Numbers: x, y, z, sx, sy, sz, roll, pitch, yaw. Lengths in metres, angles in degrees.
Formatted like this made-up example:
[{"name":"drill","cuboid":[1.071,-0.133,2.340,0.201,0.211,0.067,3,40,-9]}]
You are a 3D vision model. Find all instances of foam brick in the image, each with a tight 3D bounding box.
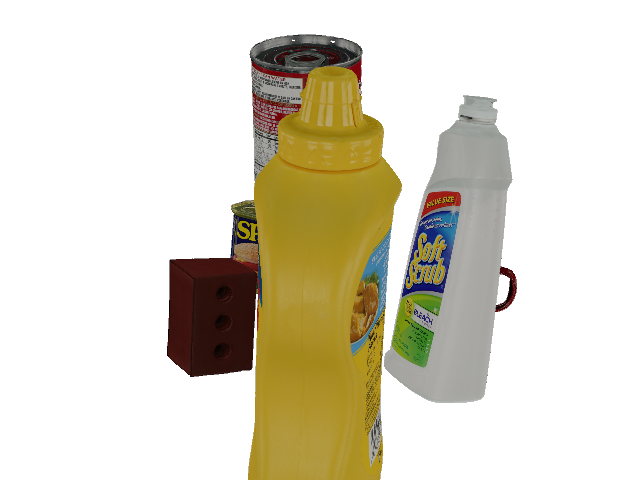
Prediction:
[{"name":"foam brick","cuboid":[-0.082,0.056,0.804,0.052,0.078,0.051,-4,13,-28]}]

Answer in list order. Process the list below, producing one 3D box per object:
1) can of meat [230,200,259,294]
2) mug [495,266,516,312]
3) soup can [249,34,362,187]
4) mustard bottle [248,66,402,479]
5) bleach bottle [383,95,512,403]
[{"name":"can of meat","cuboid":[-0.044,0.011,1.091,0.102,0.084,0.057,14,18,25]},{"name":"mug","cuboid":[0.160,0.050,1.194,0.117,0.081,0.093,7,24,4]},{"name":"soup can","cuboid":[-0.009,-0.069,0.662,0.068,0.102,0.068,0,26,0]},{"name":"mustard bottle","cuboid":[0.002,0.024,0.441,0.058,0.192,0.096,7,25,11]},{"name":"bleach bottle","cuboid":[0.112,0.004,0.900,0.068,0.251,0.103,1,14,-23]}]
